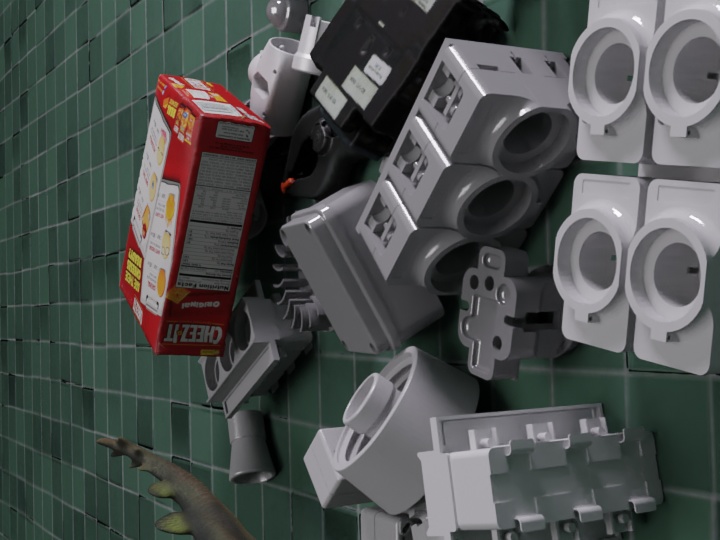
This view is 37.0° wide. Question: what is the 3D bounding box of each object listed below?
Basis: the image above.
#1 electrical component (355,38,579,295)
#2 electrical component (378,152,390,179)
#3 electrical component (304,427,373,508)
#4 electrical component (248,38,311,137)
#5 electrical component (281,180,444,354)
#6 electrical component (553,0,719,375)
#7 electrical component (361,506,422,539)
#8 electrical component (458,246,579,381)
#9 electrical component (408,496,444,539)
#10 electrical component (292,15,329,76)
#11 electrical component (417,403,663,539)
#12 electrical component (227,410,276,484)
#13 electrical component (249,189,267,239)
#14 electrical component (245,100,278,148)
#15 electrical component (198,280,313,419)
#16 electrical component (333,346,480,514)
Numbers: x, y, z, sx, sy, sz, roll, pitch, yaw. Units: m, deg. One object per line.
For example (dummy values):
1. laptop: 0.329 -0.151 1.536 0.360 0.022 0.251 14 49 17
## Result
1. electrical component: 0.072 -0.059 0.665 0.061 0.089 0.150 63 141 38
2. electrical component: 0.037 -0.055 0.770 0.066 0.048 0.055 29 123 56
3. electrical component: 0.005 0.134 0.804 0.047 0.066 0.076 64 142 37
4. electrical component: -0.076 -0.171 0.965 0.079 0.043 0.077 52 133 46
5. electrical component: 0.000 0.000 0.767 0.113 0.057 0.078 62 161 -8
6. electrical component: 0.160 -0.049 0.542 0.105 0.060 0.186 14 103 59
7. electrical component: 0.038 0.200 0.753 0.061 0.062 0.096 -3 87 60
8. electrical component: 0.099 0.026 0.650 0.058 0.057 0.078 20 107 59
9. electrical component: 0.069 0.155 0.703 0.057 0.058 0.078 -51 41 49
10. electrical component: -0.033 -0.186 0.896 0.040 0.040 0.046 30 111 56
11. electrical component: 0.101 0.114 0.584 0.063 0.121 0.078 -22 71 55
12. electrical component: -0.106 0.166 1.022 0.044 0.044 0.065 -46 47 50
13. electrical component: -0.128 -0.049 1.054 0.077 0.044 0.079 47 129 49
14. electrical component: -0.107 -0.125 1.019 0.081 0.043 0.043 -37 59 54
15. electrical component: -0.095 0.073 0.979 0.121 0.063 0.078 -50 48 48
16. electrical component: 0.024 0.102 0.724 0.108 0.060 0.108 -54 9 13
